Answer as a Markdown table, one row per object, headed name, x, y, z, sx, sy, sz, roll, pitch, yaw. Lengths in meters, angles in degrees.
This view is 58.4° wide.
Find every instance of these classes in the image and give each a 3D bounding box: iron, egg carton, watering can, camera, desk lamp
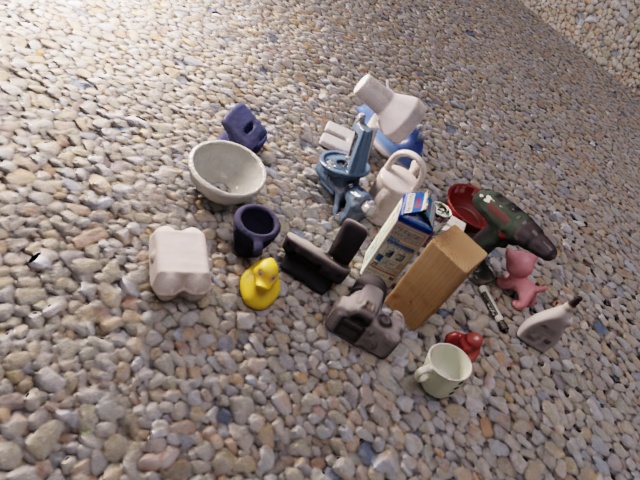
| name | x | y | z | sx | sy | sz | roll | pitch | yaw |
| --- | --- | --- | --- | --- | --- | --- | --- | --- | --- |
| iron | 0.215 | -0.300 | 1.528 | 0.119 | 0.141 | 0.258 | -16 | 60 | -37 |
| egg carton | -0.253 | 0.041 | 1.030 | 0.107 | 0.069 | 0.150 | 3 | 50 | -25 |
| watering can | 0.179 | -0.131 | 1.319 | 0.101 | 0.194 | 0.173 | 26 | 44 | -3 |
| camera | 0.102 | 0.131 | 1.109 | 0.143 | 0.100 | 0.137 | 29 | 44 | 0 |
| desk lamp | 0.132 | -0.296 | 1.429 | 0.203 | 0.213 | 0.118 | 24 | 44 | -6 |

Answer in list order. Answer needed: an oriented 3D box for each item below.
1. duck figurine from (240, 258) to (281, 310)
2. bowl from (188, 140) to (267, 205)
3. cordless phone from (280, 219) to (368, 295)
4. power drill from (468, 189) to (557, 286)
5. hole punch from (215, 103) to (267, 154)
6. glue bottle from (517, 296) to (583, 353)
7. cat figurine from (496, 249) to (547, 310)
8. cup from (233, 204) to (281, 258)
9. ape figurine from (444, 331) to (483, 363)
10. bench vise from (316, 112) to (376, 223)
| name | x | y | z | sx | sy | sz | roll | pitch | yaw |
| --- | --- | --- | --- | --- | --- | --- | --- | --- | --- |
| duck figurine | -0.103 | 0.068 | 1.072 | 0.077 | 0.086 | 0.104 | 20 | 45 | -9 |
| bowl | -0.201 | -0.130 | 1.208 | 0.168 | 0.074 | 0.167 | 14 | 46 | -15 |
| cordless phone | 0.010 | 0.004 | 1.116 | 0.147 | 0.185 | 0.094 | 29 | 44 | 0 |
| power drill | 0.406 | 0.007 | 1.301 | 0.076 | 0.208 | 0.229 | -10 | 56 | -34 |
| hole punch | -0.174 | -0.248 | 1.317 | 0.101 | 0.091 | 0.109 | 30 | 44 | 0 |
| glue bottle | 0.502 | 0.172 | 1.225 | 0.078 | 0.173 | 0.037 | 33 | 44 | 4 |
| cat figurine | 0.473 | 0.081 | 1.333 | 0.067 | 0.117 | 0.127 | -16 | 59 | -36 |
| cup | -0.131 | 0.002 | 1.110 | 0.092 | 0.095 | 0.117 | 8 | 48 | -20 |
| ape figurine | 0.289 | 0.212 | 1.138 | 0.076 | 0.092 | 0.077 | 13 | 46 | -16 |
| bench vise | 0.086 | -0.158 | 1.276 | 0.122 | 0.219 | 0.207 | -26 | 66 | -40 |
